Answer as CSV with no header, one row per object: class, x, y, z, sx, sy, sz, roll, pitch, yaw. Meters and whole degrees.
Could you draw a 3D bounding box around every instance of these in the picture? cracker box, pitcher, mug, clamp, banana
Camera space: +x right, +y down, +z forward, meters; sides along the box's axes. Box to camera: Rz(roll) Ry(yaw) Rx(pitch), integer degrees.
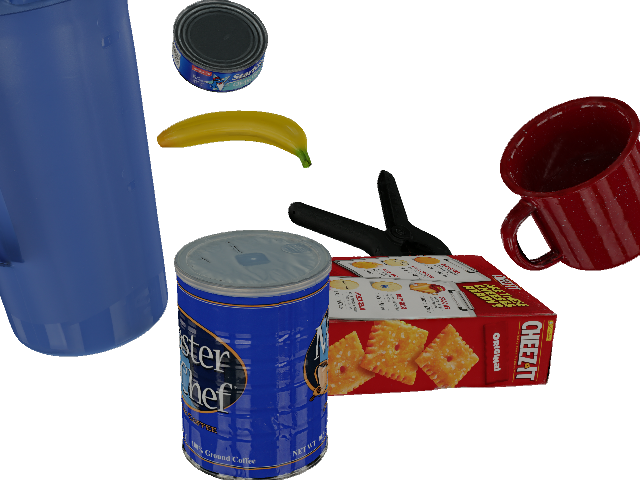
cracker box,0.065,0.068,0.903,0.213,0.072,0.164,0,17,-14
pitcher,-0.176,-0.046,0.672,0.149,0.243,0.145,-10,28,-7
mug,0.168,-0.026,0.703,0.117,0.081,0.093,-43,35,-10
clamp,0.074,0.003,1.203,0.164,0.036,0.210,-16,51,-35
banana,-0.098,-0.131,1.295,0.198,0.037,0.069,8,40,15

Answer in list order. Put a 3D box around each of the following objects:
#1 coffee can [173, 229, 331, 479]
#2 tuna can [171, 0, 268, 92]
coffee can,-0.045,0.075,0.719,0.103,0.140,0.103,1,21,0
tuna can,-0.092,-0.177,0.971,0.086,0.086,0.034,0,-31,-12
